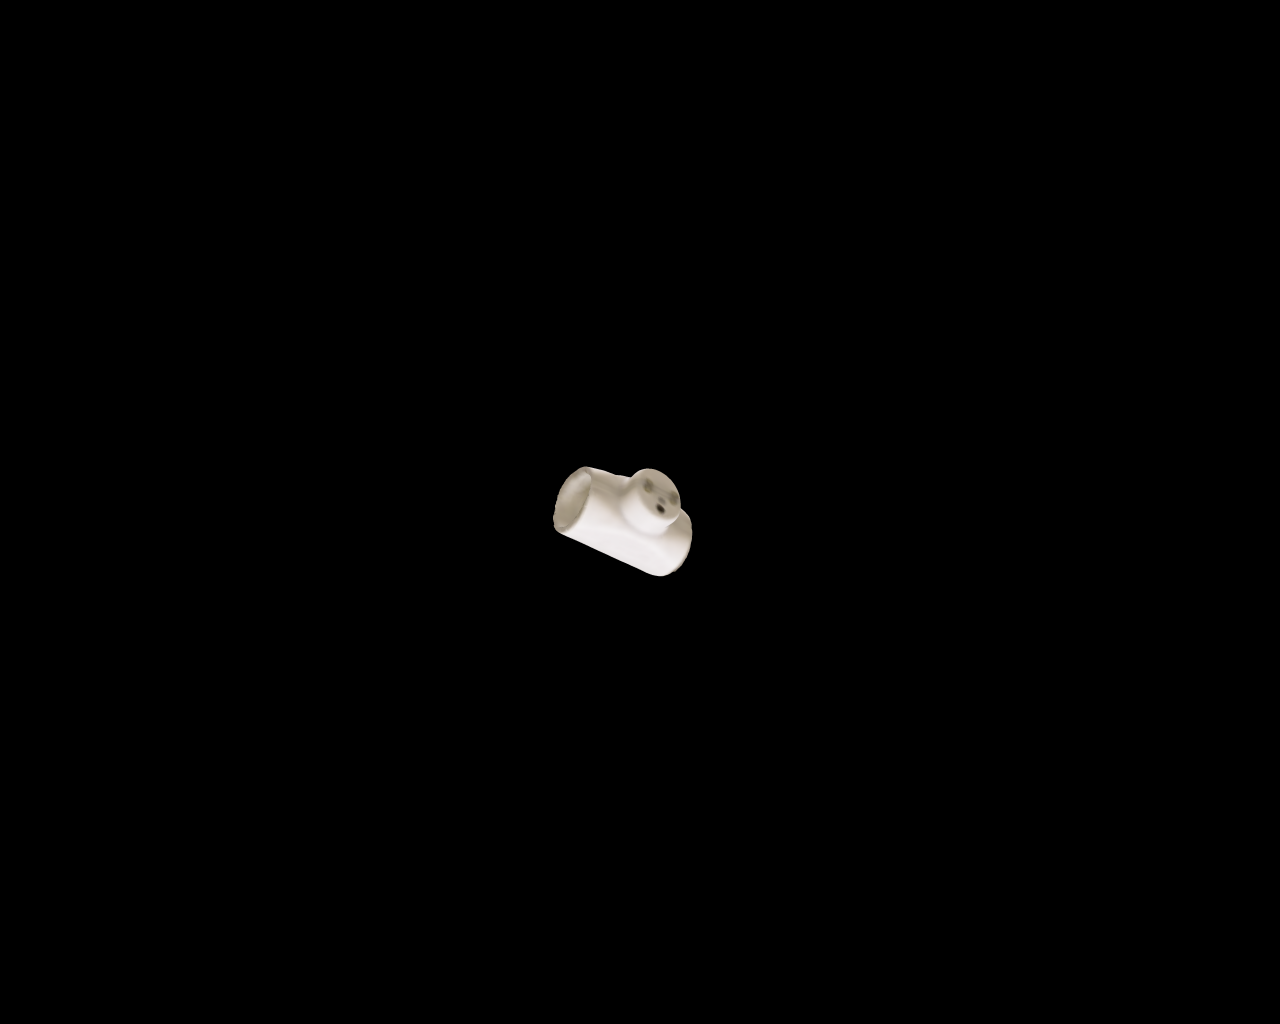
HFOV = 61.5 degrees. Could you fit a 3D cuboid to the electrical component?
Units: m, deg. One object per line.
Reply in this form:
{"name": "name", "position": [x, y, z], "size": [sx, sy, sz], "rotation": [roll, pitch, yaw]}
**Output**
{"name": "electrical component", "position": [0.001, -0.003, 0.650], "size": [0.077, 0.044, 0.079], "rotation": [25, -45, -28]}
